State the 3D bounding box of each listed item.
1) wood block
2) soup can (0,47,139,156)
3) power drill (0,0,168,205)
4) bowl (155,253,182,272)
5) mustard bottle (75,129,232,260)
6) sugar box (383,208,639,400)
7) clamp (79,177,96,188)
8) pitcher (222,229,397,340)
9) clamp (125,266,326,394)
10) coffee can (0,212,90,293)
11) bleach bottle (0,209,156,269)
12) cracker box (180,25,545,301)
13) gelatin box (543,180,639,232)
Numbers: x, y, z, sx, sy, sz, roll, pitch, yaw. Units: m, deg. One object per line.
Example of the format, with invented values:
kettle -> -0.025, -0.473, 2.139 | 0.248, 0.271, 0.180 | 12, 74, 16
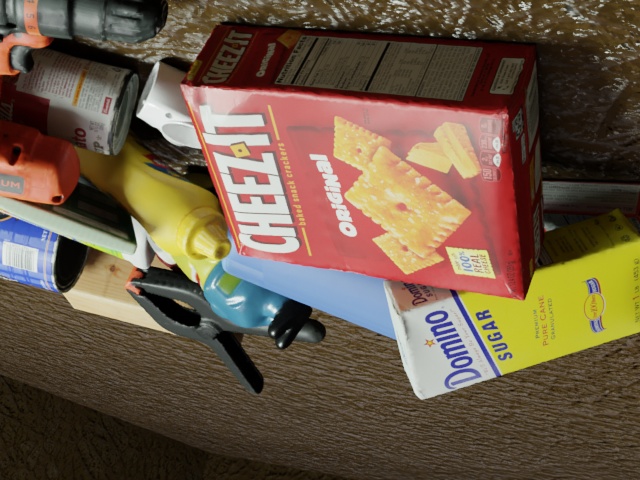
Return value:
wood block -> -0.183, 0.053, 1.248 | 0.206, 0.091, 0.090 | 14, 162, 5
soup can -> -0.194, -0.108, 0.798 | 0.102, 0.068, 0.068 | 15, 163, -2
power drill -> -0.197, -0.110, 0.708 | 0.184, 0.057, 0.188 | 12, 134, -2
bowl -> -0.083, 0.011, 1.090 | 0.162, 0.055, 0.162 | 14, 163, 4
mustard bottle -> -0.133, -0.037, 0.848 | 0.192, 0.058, 0.096 | 37, 180, 38
sugar box -> 0.140, 0.047, 0.756 | 0.176, 0.048, 0.093 | -19, 129, -3
clamp -> -0.257, -0.097, 0.935 | 0.120, 0.039, 0.171 | 19, 157, 5
pitcher -> 0.048, 0.009, 0.861 | 0.243, 0.145, 0.149 | 18, 123, 1
clamp -> -0.106, 0.084, 1.138 | 0.209, 0.036, 0.165 | 35, 138, -18
coffee can -> -0.334, -0.007, 1.169 | 0.140, 0.103, 0.103 | 13, 163, 8
bleach bottle -> -0.284, -0.046, 1.078 | 0.251, 0.068, 0.103 | 18, 162, 0
cracker box -> 0.033, -0.049, 0.695 | 0.214, 0.072, 0.164 | 8, 139, 21
gelatin box -> 0.208, -0.017, 0.800 | 0.089, 0.030, 0.073 | 3, 158, 32
